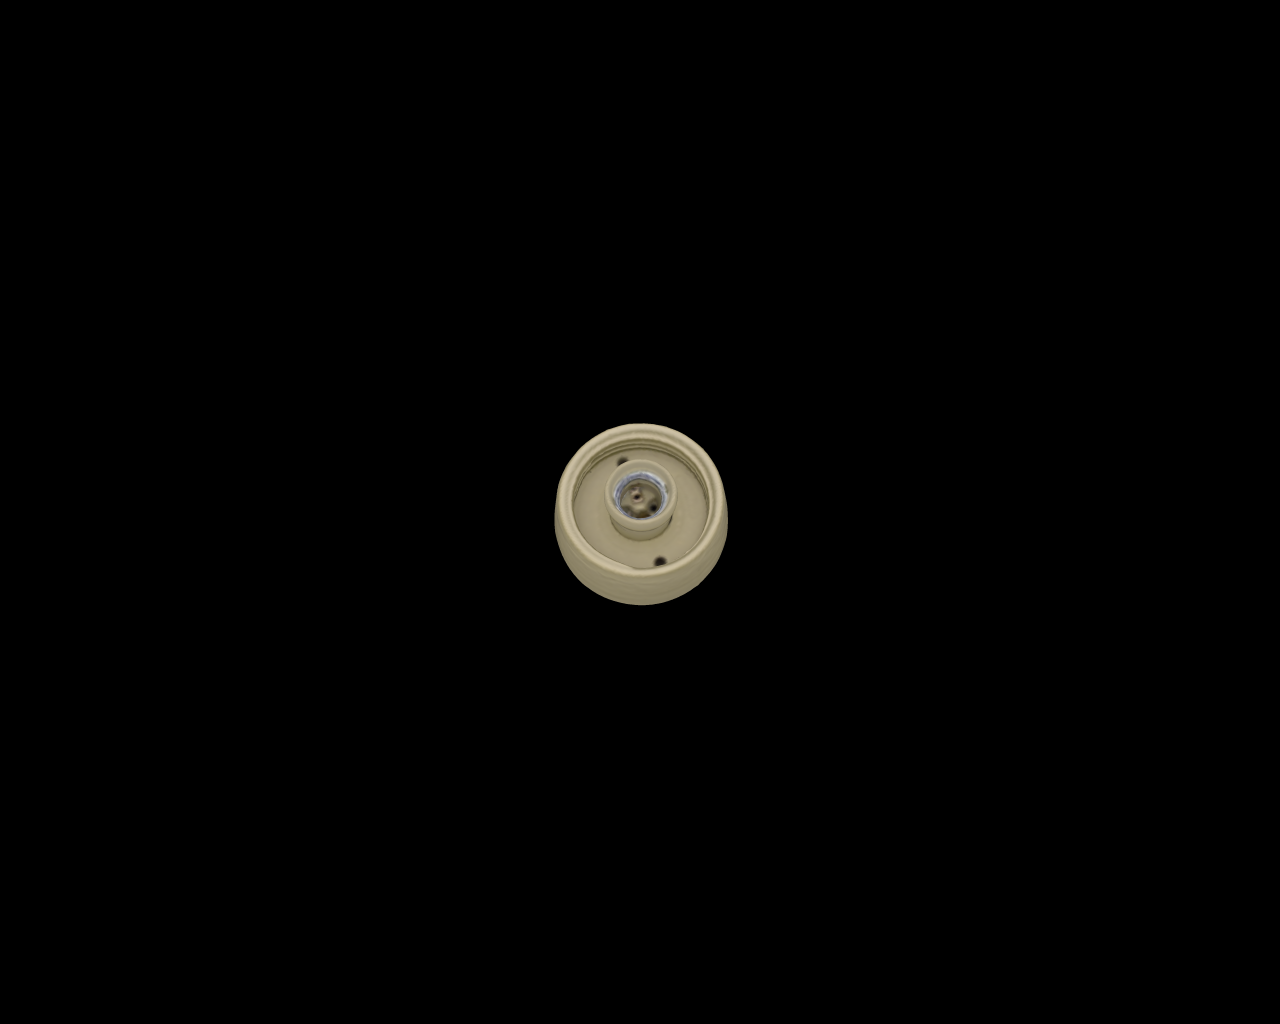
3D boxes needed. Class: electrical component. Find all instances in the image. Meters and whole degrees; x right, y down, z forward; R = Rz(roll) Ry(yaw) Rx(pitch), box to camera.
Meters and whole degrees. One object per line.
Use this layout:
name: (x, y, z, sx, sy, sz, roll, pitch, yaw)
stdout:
electrical component: (0.001, -0.003, 0.650, 0.108, 0.108, 0.060, 0, -20, 0)
